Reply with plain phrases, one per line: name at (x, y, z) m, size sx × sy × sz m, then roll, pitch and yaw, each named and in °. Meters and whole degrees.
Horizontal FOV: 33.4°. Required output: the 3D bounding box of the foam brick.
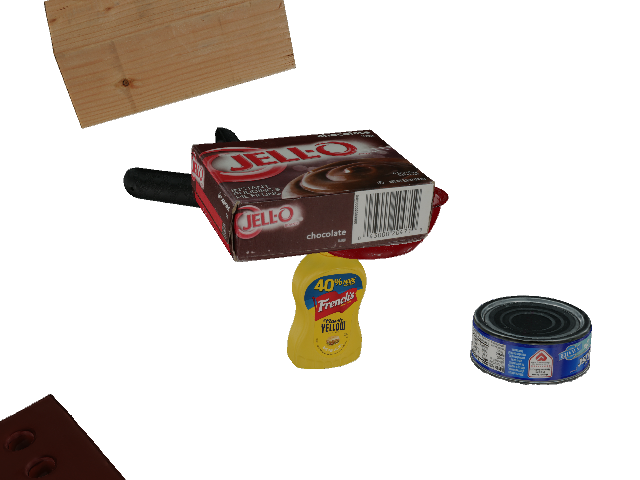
foam brick at (-0.126, 0.122, 0.501) m, size 0.052 × 0.051 × 0.078 m, roll -29°, pitch 43°, yaw -28°

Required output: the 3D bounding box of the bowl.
bowl at (0.050, -0.019, 1.083) m, size 0.162 × 0.055 × 0.162 m, roll -3°, pitch 14°, yaw 0°

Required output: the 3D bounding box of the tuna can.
tuna can at (0.152, 0.070, 0.770) m, size 0.086 × 0.034 × 0.086 m, roll -1°, pitch 20°, yaw 0°

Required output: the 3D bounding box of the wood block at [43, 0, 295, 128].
wood block at (-0.137, -0.189, 0.984) m, size 0.206 × 0.091 × 0.090 m, roll -17°, pitch 47°, yaw -6°

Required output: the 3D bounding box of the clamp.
clamp at (-0.073, -0.037, 0.858) m, size 0.120 × 0.039 × 0.172 m, roll -29°, pitch 44°, yaw -31°

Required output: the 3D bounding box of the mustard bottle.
mustard bottle at (0.011, 0.069, 1.361) m, size 0.096 × 0.192 × 0.058 m, roll -5°, pitch 25°, yaw -19°

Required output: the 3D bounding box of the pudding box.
pudding box at (-0.007, -0.028, 0.585) m, size 0.113 × 0.039 × 0.090 m, roll -5°, pitch 26°, yaw -20°
